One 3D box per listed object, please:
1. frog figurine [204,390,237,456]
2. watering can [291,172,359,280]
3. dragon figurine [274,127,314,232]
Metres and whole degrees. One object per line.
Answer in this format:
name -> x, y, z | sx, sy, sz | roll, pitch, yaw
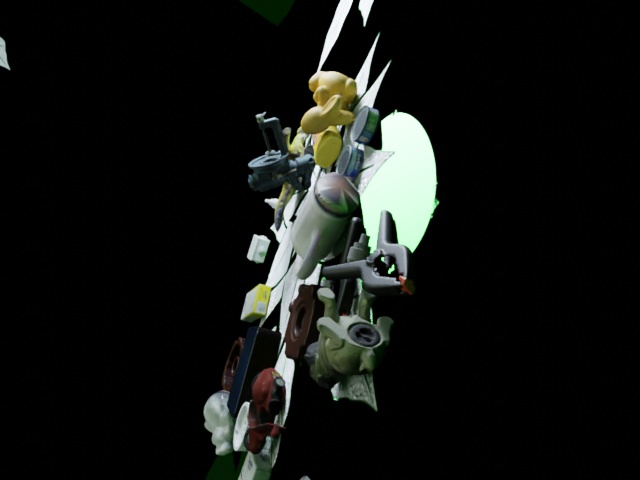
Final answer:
frog figurine -> -0.273, 0.507, 1.424 | 0.135, 0.121, 0.163 | -28, 31, 40
watering can -> 0.004, -0.059, 1.171 | 0.356, 0.104, 0.220 | -81, 17, -57
dragon figurine -> -0.088, -0.208, 1.659 | 0.241, 0.122, 0.414 | 103, -178, -80
